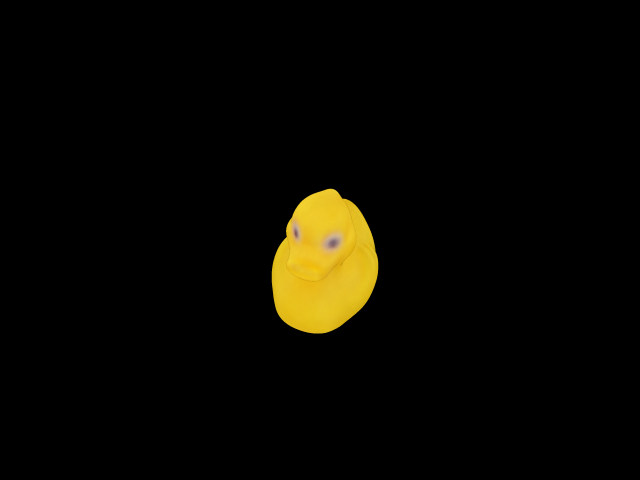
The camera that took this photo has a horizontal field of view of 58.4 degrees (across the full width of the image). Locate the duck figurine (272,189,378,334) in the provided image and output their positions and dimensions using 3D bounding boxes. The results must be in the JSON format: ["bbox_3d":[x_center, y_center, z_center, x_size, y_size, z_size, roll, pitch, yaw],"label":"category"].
[{"bbox_3d":[0.004,0.001,0.400,0.077,0.086,0.105,16,51,14],"label":"duck figurine"}]
